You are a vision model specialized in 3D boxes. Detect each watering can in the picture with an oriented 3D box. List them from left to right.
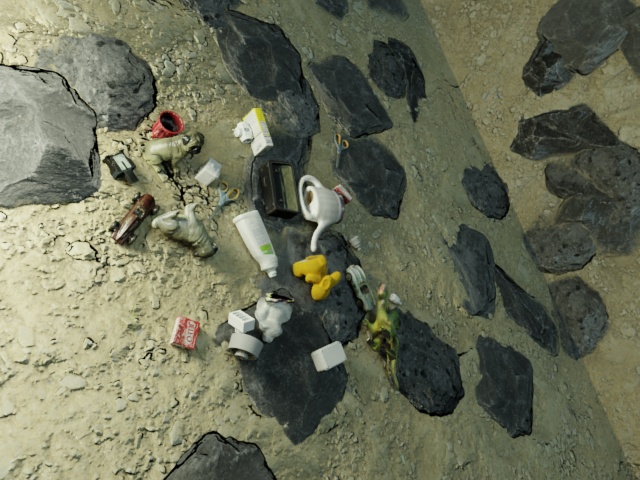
[{"bbox_3d":[0.006,-0.107,2.135,0.224,0.102,0.353,7,63,-40],"label":"watering can"}]

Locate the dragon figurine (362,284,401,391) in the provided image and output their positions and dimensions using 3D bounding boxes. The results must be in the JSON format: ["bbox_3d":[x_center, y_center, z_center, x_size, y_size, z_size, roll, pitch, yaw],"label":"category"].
[{"bbox_3d":[0.294,0.381,2.122,0.246,0.121,0.406,-35,112,-54],"label":"dragon figurine"}]

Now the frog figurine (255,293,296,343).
[{"bbox_3d":[-0.165,0.272,1.799,0.137,0.123,0.159,7,99,-49],"label":"frog figurine"}]
